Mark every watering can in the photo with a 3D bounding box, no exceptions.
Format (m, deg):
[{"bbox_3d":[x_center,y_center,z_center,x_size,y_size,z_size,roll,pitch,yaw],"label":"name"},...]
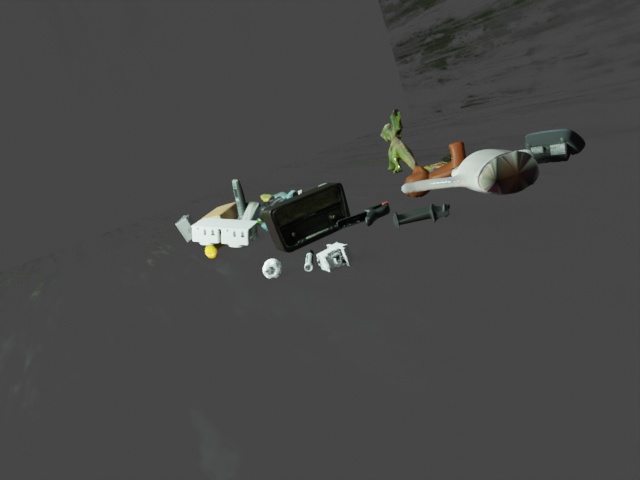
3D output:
[{"bbox_3d":[0.397,-0.164,1.312,0.348,0.103,0.226,-19,15,-4],"label":"watering can"}]

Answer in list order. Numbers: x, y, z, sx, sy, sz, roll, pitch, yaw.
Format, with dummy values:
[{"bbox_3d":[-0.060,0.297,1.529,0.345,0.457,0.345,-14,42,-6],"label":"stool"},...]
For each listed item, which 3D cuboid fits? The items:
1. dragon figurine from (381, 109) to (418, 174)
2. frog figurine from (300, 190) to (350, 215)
[{"bbox_3d":[0.313,-0.398,2.048,0.122,0.241,0.413,-15,11,-5],"label":"dragon figurine"},{"bbox_3d":[0.005,-0.078,1.551,0.159,0.122,0.138,17,3,-4],"label":"frog figurine"}]
